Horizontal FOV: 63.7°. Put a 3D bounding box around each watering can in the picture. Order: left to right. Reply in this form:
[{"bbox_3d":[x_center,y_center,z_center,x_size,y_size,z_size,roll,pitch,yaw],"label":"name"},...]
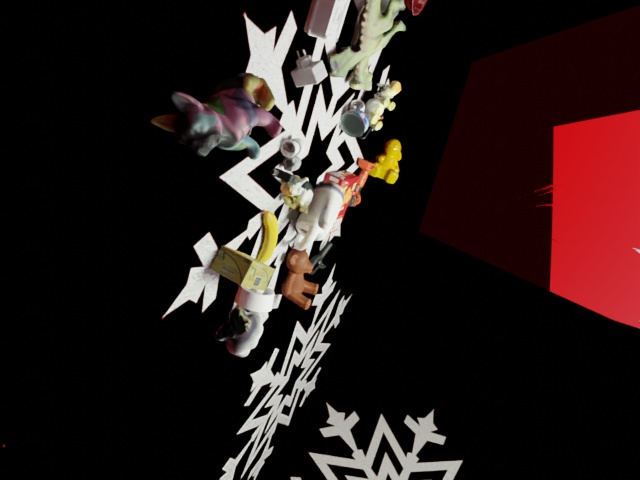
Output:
[{"bbox_3d":[0.005,-0.077,1.539,0.227,0.103,0.344,-64,-169,-18],"label":"watering can"}]

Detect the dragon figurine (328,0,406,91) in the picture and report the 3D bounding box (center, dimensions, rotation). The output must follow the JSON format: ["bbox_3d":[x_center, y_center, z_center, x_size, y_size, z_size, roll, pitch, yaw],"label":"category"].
[{"bbox_3d":[0.107,-0.527,1.352,0.244,0.123,0.405,-55,161,-5],"label":"dragon figurine"}]

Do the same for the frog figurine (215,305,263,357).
[{"bbox_3d":[-0.212,0.271,1.486,0.156,0.122,0.140,60,38,-56],"label":"frog figurine"}]
